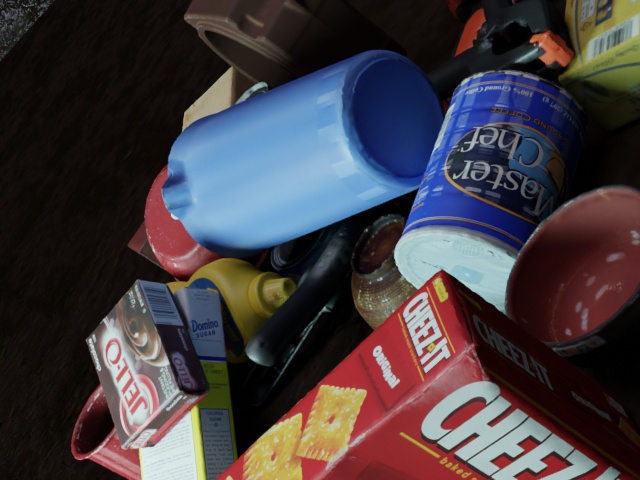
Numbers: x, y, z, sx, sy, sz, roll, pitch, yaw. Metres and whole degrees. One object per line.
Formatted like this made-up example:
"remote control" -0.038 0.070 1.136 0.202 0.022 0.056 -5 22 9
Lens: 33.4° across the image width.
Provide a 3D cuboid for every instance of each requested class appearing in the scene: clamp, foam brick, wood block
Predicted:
"clamp" 0.128 -0.139 0.805 0.120 0.039 0.171 -58 20 9
"clamp" -0.001 0.041 0.875 0.210 0.036 0.164 -54 -6 -13
"foam brick" -0.180 -0.008 1.261 0.078 0.053 0.051 -58 27 -7
"wood block" -0.095 -0.089 1.178 0.091 0.090 0.206 -41 29 24

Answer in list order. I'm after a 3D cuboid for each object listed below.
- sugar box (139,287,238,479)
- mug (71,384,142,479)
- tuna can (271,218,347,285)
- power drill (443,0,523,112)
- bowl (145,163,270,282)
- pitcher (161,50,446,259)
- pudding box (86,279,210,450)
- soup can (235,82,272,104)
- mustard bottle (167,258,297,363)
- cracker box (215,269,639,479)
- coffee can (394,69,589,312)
"sugar box" -0.119 0.138 0.919 0.094 0.048 0.176 -25 63 42
"mug" -0.177 0.180 0.998 0.117 0.081 0.093 -18 44 49
"tuna can" -0.007 0.001 0.989 0.086 0.033 0.086 -39 30 27
"power drill" 0.170 -0.196 0.917 0.185 0.057 0.187 -27 34 48
"bowl" -0.119 -0.025 1.033 0.162 0.055 0.162 -5 83 39
"pitcher" -0.005 -0.071 0.876 0.243 0.145 0.149 -16 43 52
"pudding box" -0.145 0.104 0.890 0.090 0.039 0.113 -46 53 30
"soup can" -0.039 -0.104 1.091 0.069 0.102 0.068 -39 30 27
"mustard bottle" -0.089 0.069 0.979 0.192 0.096 0.058 -24 2 43
"cracker box" 0.052 0.142 0.583 0.214 0.164 0.072 -44 30 19
"coffee can" 0.122 -0.033 0.746 0.103 0.102 0.140 -16 45 51
